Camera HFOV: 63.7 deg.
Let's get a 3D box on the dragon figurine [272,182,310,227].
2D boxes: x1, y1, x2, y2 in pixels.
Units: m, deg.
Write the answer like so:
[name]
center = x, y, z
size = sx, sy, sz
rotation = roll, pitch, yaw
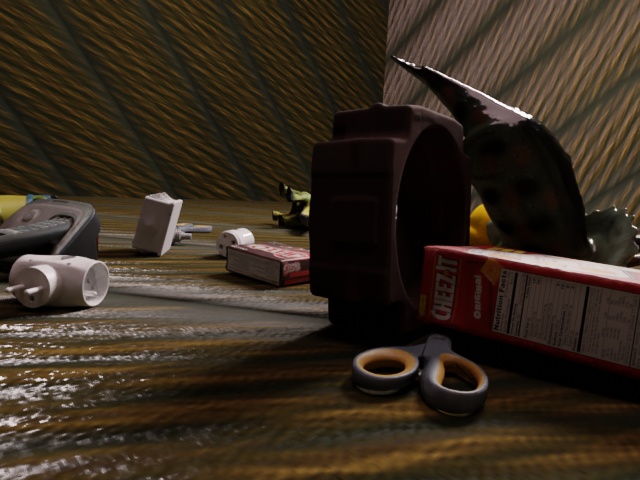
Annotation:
[dragon figurine]
center = 0.004, -0.073, 1.447
size = 0.242, 0.121, 0.415
rotation = 10, 12, -23
